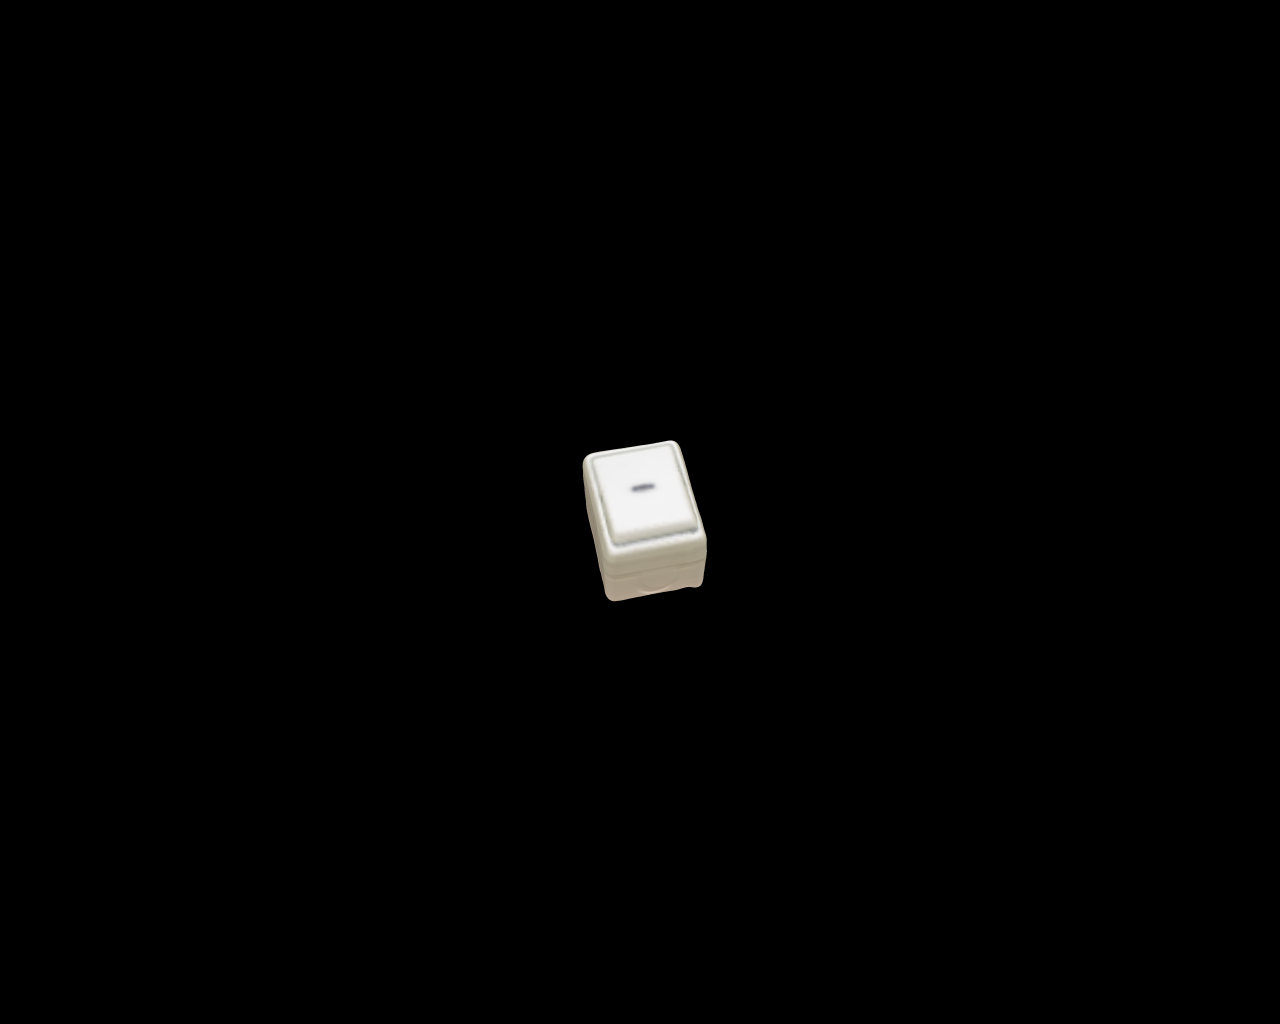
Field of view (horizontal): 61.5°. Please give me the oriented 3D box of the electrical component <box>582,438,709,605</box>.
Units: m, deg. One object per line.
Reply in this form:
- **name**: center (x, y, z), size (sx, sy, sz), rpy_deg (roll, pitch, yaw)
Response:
- **electrical component**: center (0.001, -0.003, 0.650), size (0.062, 0.096, 0.061), rpy_deg (-9, -36, -7)
